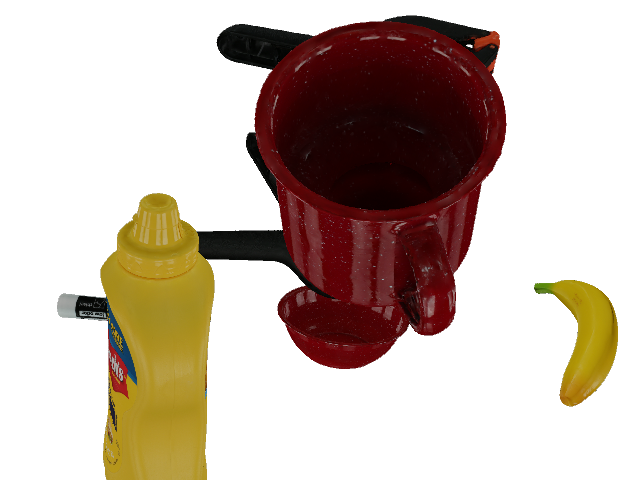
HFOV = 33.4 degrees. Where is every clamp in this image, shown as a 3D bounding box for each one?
[{"bbox_3d":[0.029,-0.088,0.637,0.171,0.120,0.039,-8,-27,-6],"label":"clamp"},{"bbox_3d":[-0.020,0.002,0.968,0.210,0.164,0.036,33,-39,7],"label":"clamp"}]

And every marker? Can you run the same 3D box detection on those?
[{"bbox_3d":[-0.144,0.055,0.828,0.121,0.020,0.020,4,1,10],"label":"marker"}]

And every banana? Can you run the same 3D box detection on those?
[{"bbox_3d":[0.253,0.089,1.028,0.070,0.037,0.197,-29,23,18],"label":"banana"}]

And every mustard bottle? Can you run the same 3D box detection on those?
[{"bbox_3d":[-0.088,0.060,0.577,0.058,0.192,0.096,-4,35,-16],"label":"mustard bottle"}]

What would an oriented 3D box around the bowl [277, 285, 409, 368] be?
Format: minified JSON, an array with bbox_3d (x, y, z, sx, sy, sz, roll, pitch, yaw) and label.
[{"bbox_3d":[0.026,0.111,1.310,0.162,0.055,0.162,4,24,-2],"label":"bowl"}]

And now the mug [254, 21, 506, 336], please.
[{"bbox_3d":[0.027,-0.016,0.421,0.093,0.117,0.081,-18,-30,-8],"label":"mug"}]
